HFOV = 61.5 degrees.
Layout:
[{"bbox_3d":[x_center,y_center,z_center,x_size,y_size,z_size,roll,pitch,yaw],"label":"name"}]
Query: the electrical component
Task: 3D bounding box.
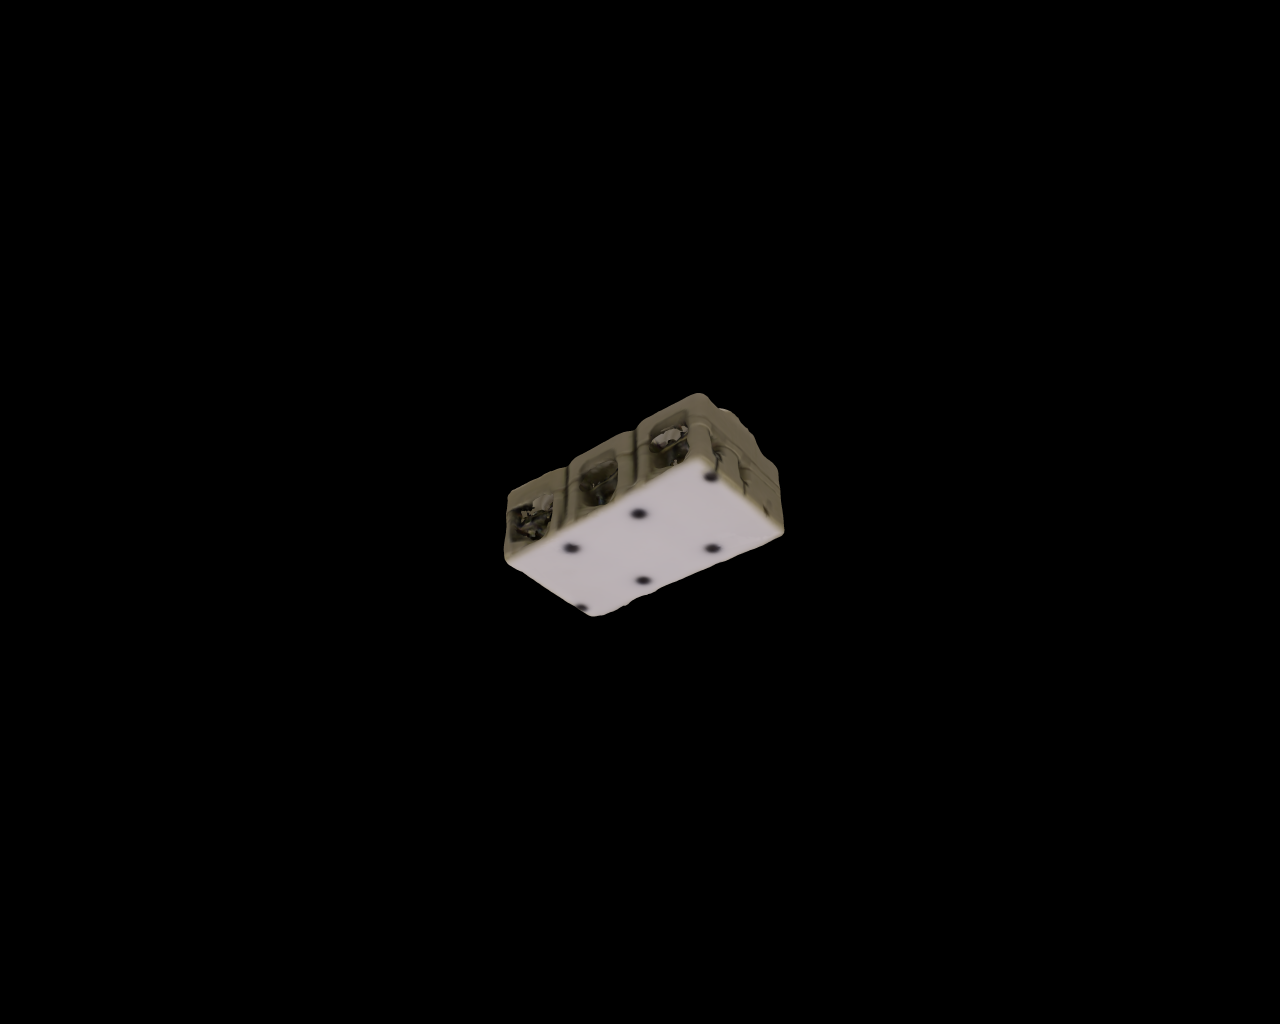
[{"bbox_3d":[0.001,-0.003,0.650,0.150,0.062,0.089,-25,-45,28],"label":"electrical component"}]
